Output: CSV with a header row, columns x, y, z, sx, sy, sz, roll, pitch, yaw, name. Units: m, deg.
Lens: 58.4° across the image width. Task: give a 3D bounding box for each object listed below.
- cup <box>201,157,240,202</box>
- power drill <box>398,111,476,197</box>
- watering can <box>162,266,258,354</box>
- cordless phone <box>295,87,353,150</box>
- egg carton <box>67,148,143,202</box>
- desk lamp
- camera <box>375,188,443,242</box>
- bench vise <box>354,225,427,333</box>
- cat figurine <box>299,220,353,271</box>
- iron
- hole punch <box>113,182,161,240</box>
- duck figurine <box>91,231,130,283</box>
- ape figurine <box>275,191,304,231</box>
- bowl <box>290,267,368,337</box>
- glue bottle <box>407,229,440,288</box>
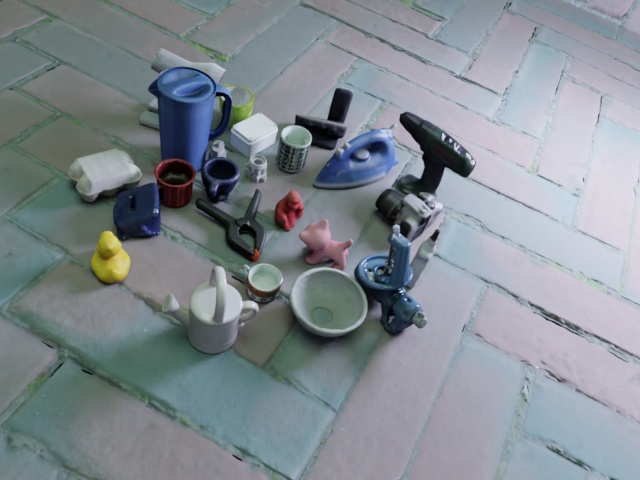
x,y,z,sx,sy,sz,roll,pitch,yaw,name
-0.243,-0.127,1.363,0.091,0.095,0.118,15,48,-3,cup
0.282,-0.207,1.505,0.229,0.208,0.076,29,49,9,power drill
-0.206,0.130,1.090,0.173,0.194,0.100,-19,58,-28,watering can
0.012,-0.351,1.565,0.148,0.185,0.094,8,49,-9,cordless phone
-0.497,-0.151,1.327,0.151,0.069,0.107,-24,61,-31,egg carton
-0.351,-0.374,1.461,0.203,0.213,0.118,16,48,-2,desk lamp
0.221,-0.083,1.455,0.136,0.101,0.143,41,52,19,camera
0.173,0.080,1.224,0.207,0.220,0.122,38,51,17,bench vise
0.012,0.005,1.310,0.128,0.118,0.067,13,48,-4,cat figurine
0.099,-0.226,1.514,0.259,0.141,0.118,-24,61,-31,iron
-0.404,-0.066,1.268,0.101,0.091,0.108,-2,51,-17,hole punch
-0.434,0.030,1.182,0.078,0.086,0.104,-8,53,-22,duck figurine
-0.071,-0.080,1.374,0.078,0.092,0.076,-14,56,-25,ape figurine
0.013,0.145,1.221,0.167,0.075,0.167,8,49,-9,bowl
0.239,0.034,1.313,0.037,0.173,0.078,27,49,8,glue bottle
